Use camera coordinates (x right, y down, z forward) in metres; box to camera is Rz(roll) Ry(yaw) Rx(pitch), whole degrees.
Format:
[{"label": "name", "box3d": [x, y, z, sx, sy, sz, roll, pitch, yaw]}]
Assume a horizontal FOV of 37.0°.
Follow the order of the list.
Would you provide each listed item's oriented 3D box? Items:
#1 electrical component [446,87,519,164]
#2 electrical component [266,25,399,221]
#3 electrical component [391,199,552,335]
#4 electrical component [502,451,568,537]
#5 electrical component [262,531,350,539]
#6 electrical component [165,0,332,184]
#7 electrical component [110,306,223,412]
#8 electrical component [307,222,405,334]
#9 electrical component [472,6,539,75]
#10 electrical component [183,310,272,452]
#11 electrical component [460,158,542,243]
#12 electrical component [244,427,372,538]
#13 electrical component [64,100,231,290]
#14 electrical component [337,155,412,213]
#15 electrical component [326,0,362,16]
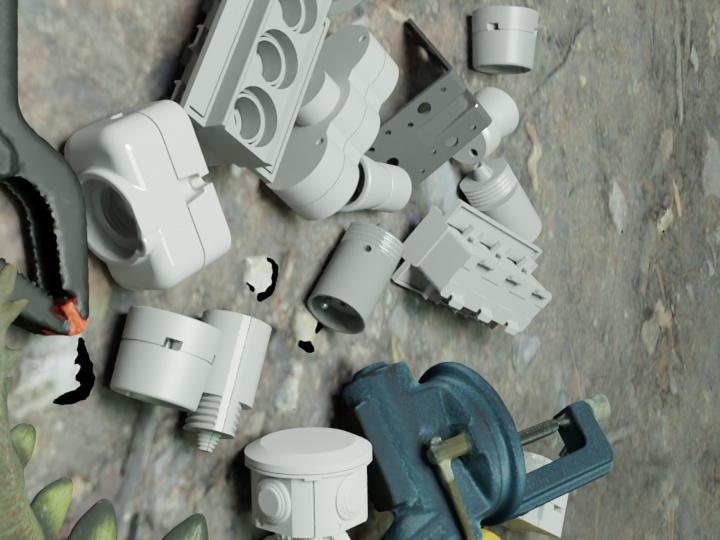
[{"label": "electrical component", "box3d": [0.097, -0.116, 0.872, 0.055, 0.045, 0.045, -45, 122, -41]}, {"label": "electrical component", "box3d": [-0.027, -0.109, 0.714, 0.074, 0.052, 0.138, 43, 57, -40]}, {"label": "electrical component", "box3d": [0.093, 0.003, 0.838, 0.078, 0.063, 0.121, -50, 139, 13]}, {"label": "electrical component", "box3d": [0.133, 0.184, 0.900, 0.089, 0.050, 0.055, 34, 64, -45]}, {"label": "electrical component", "box3d": [-0.037, 0.191, 0.699, 0.055, 0.048, 0.066, -25, 108, -40]}, {"label": "electrical component", "box3d": [-0.071, -0.124, 0.653, 0.079, 0.063, 0.121, 39, 60, -43]}, {"label": "electrical component", "box3d": [-0.110, 0.051, 0.607, 0.055, 0.055, 0.047, 29, 70, -46]}, {"label": "electrical component", "box3d": [0.000, 0.000, 0.750, 0.043, 0.043, 0.081, 54, 50, -35]}, {"label": "electrical component", "box3d": [0.120, -0.190, 0.895, 0.055, 0.055, 0.047, 2, 91, -51]}, {"label": "electrical component", "box3d": [-0.084, 0.069, 0.646, 0.043, 0.043, 0.081, 31, 65, -46]}, {"label": "electrical component", "box3d": [0.115, -0.058, 0.892, 0.081, 0.043, 0.043, 53, 51, -35]}, {"label": "electrical component", "box3d": [-0.032, 0.132, 0.679, 0.080, 0.080, 0.051, -9, 101, -50]}, {"label": "electrical component", "box3d": [-0.120, -0.039, 0.597, 0.059, 0.054, 0.095, -37, 117, -45]}, {"label": "electrical component", "box3d": [0.007, -0.060, 0.764, 0.065, 0.044, 0.044, 4, 85, -55]}, {"label": "electrical component", "box3d": [-0.029, -0.222, 0.676, 0.108, 0.108, 0.060, 55, 44, -34]}]
